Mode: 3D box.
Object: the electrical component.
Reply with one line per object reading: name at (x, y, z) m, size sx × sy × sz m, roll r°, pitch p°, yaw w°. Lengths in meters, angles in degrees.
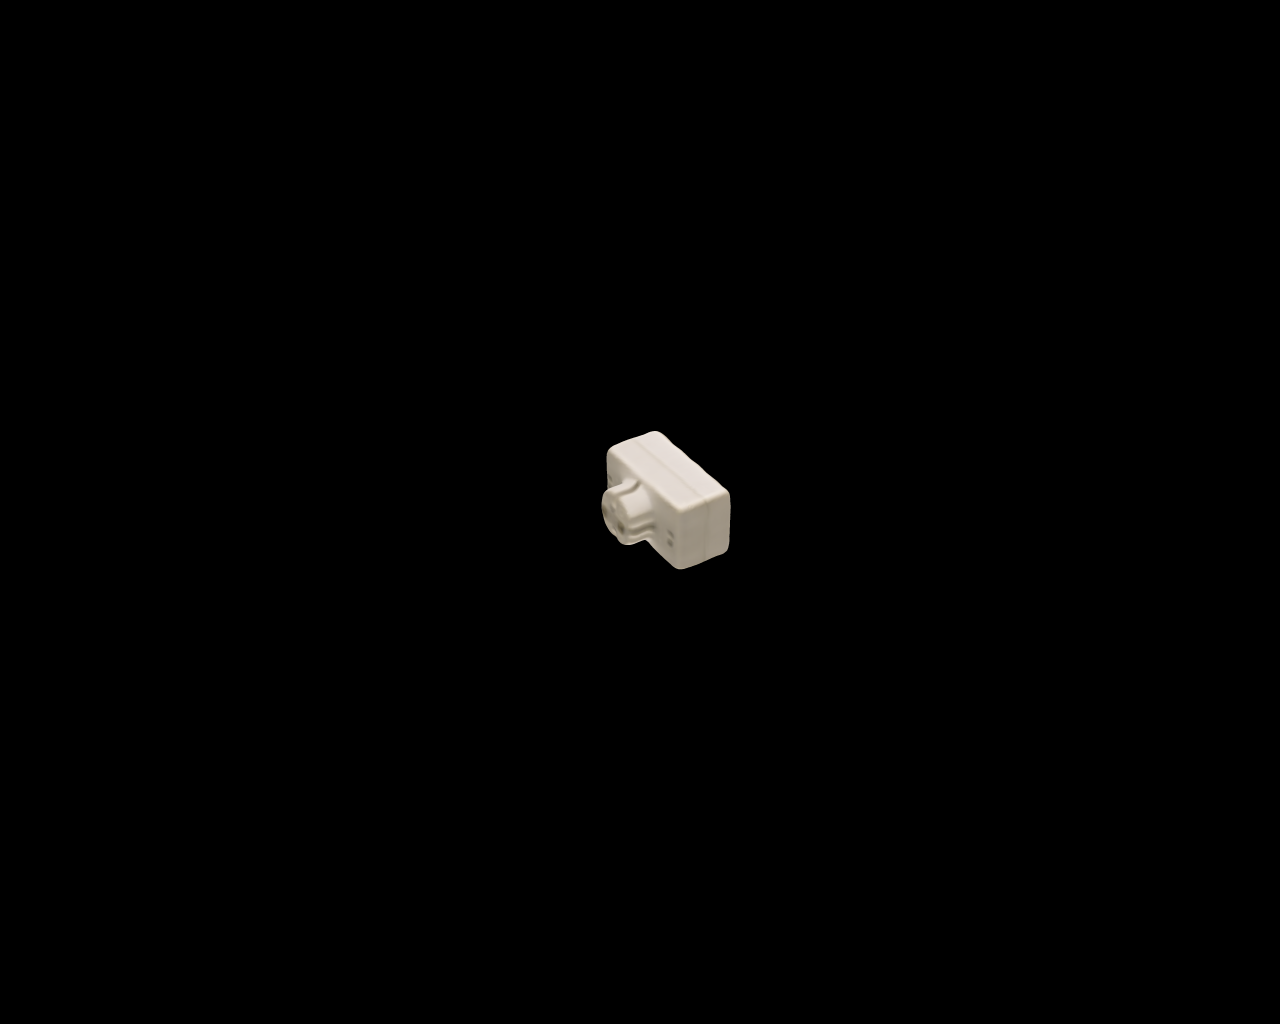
electrical component at (0.001, -0.003, 0.650) m, size 0.076 × 0.047 × 0.083 m, roll -20°, pitch 41°, yaw -25°
